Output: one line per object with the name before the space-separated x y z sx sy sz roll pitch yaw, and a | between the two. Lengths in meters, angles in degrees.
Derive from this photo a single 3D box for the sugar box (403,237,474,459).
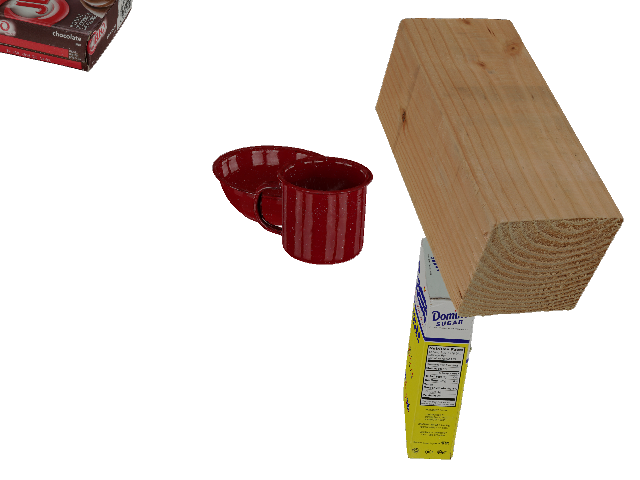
sugar box | 0.099 0.093 0.915 0.048 0.176 0.093 1 33 0

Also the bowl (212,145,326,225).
bowl | -0.052 -0.062 1.297 0.162 0.055 0.162 5 26 -2

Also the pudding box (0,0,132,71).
pudding box | -0.201 -0.178 0.819 0.090 0.039 0.113 13 37 2

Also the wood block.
wood block | 0.114 -0.056 0.738 0.090 0.206 0.091 -2 -42 -17

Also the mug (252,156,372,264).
mug | -0.009 -0.029 1.050 0.117 0.081 0.093 3 26 3
